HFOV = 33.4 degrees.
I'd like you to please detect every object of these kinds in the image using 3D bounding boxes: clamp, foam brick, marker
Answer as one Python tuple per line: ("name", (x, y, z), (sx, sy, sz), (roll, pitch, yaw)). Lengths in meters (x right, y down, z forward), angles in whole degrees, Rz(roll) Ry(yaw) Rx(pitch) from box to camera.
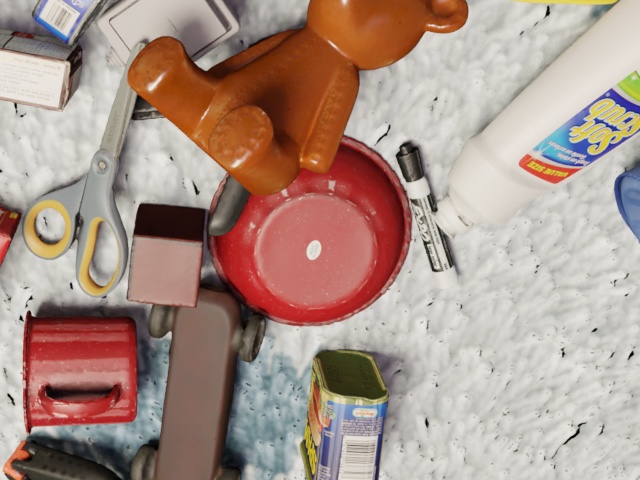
("clamp", (-0.155, 0.227, 0.856), (0.210, 0.036, 0.165), (41, 129, -11))
("clamp", (-0.044, -0.085, 0.773), (0.171, 0.039, 0.120), (-28, 91, 3))
("foam brick", (-0.114, 0.010, 0.791), (0.053, 0.078, 0.051), (6, 109, -7))
("marker", (0.083, -0.019, 0.832), (0.020, 0.020, 0.121), (-19, 109, 1))

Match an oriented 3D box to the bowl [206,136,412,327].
("bowl", (-0.005, 0.001, 0.811), (0.162, 0.055, 0.162), (-2, 108, -5))

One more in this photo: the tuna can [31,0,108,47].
("tuna can", (-0.158, -0.175, 0.721), (0.033, 0.086, 0.086), (35, 102, -14))

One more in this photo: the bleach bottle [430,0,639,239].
("bleach bottle", (0.189, -0.088, 0.790), (0.251, 0.068, 0.102), (-41, 139, 13))

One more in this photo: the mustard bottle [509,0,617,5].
("mustard bottle", (0.172, -0.263, 0.739), (0.096, 0.058, 0.192), (0, 108, -7))

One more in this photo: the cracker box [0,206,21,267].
("cracker box", (-0.350, 0.015, 0.774), (0.213, 0.072, 0.164), (24, 105, -14))

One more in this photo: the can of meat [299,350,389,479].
("can of meat", (0.019, 0.142, 0.836), (0.057, 0.102, 0.084), (4, 106, -8))

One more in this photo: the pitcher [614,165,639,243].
("pitcher", (0.352, -0.054, 0.776), (0.243, 0.149, 0.145), (-33, 127, -2))

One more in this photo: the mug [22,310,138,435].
("mug", (-0.178, 0.102, 0.798), (0.081, 0.117, 0.093), (0, 104, -11))

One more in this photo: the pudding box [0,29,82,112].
("pudding box", (-0.224, -0.122, 0.730), (0.113, 0.090, 0.039), (9, 106, -9))

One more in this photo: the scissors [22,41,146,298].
("scissors", (-0.172, -0.053, 0.771), (0.096, 0.016, 0.202), (14, 116, 15))
